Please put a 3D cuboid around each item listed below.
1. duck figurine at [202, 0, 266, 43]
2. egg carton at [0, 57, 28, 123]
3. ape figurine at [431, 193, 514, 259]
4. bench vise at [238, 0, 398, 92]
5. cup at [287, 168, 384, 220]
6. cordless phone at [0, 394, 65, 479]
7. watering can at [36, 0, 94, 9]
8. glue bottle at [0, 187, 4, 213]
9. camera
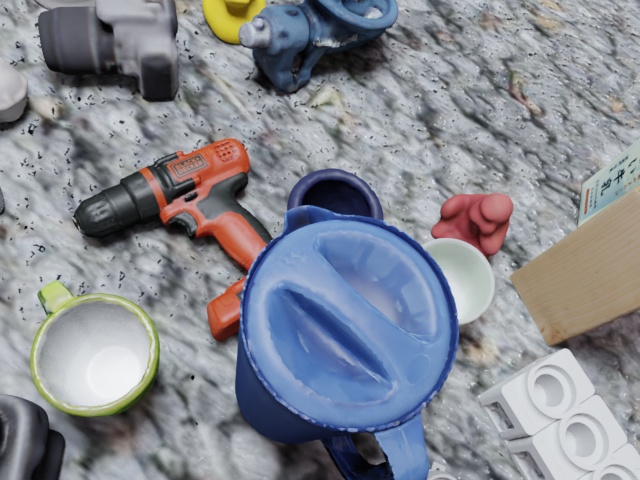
[{"bbox_3d":[-0.100,-0.301,0.680,0.077,0.086,0.104,1,66,-12],"label":"duck figurine"},{"bbox_3d":[-0.372,-0.158,0.562,0.150,0.069,0.107,35,63,4],"label":"egg carton"},{"bbox_3d":[0.173,-0.022,0.612,0.076,0.092,0.077,-14,70,-18],"label":"ape figurine"},{"bbox_3d":[0.018,-0.263,0.615,0.121,0.219,0.208,36,63,5],"label":"bench vise"},{"bbox_3d":[0.005,0.002,0.561,0.092,0.095,0.118,13,64,-7],"label":"cup"},{"bbox_3d":[-0.241,0.171,0.378,0.094,0.185,0.147,3,65,-11],"label":"cordless phone"},{"bbox_3d":[-0.271,-0.347,0.601,0.173,0.194,0.101,-2,66,-13],"label":"watering can"},{"bbox_3d":[-0.325,-0.066,0.473,0.078,0.173,0.037,-15,70,-18],"label":"glue bottle"},{"bbox_3d":[-0.224,-0.233,0.613,0.137,0.100,0.143,-7,68,-15],"label":"camera"}]
